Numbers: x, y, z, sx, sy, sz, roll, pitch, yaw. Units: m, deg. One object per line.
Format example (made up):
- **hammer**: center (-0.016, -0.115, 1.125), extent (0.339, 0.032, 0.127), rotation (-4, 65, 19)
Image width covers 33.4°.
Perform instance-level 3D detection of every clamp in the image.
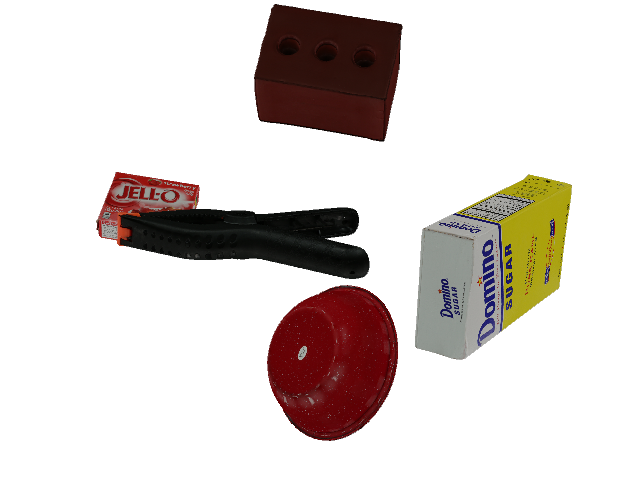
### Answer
- **clamp**: center (-0.059, -0.002, 0.865), extent (0.210, 0.036, 0.164), rotation (1, 13, -8)

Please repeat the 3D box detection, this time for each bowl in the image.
- **bowl**: center (-0.002, 0.117, 1.072), extent (0.162, 0.162, 0.055), rotation (0, -16, 43)

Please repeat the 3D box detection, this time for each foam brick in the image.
- **foam brick**: center (0.005, -0.097, 0.619), extent (0.078, 0.053, 0.051), rotation (10, -21, 8)

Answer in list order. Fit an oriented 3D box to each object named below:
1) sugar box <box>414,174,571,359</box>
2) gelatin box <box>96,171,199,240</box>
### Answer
- **sugar box**: center (0.133, 0.016, 0.797), extent (0.048, 0.093, 0.175), rotation (13, 23, 29)
- **gelatin box**: center (-0.173, -0.030, 1.076), extent (0.089, 0.030, 0.073), rotation (10, 45, 1)
